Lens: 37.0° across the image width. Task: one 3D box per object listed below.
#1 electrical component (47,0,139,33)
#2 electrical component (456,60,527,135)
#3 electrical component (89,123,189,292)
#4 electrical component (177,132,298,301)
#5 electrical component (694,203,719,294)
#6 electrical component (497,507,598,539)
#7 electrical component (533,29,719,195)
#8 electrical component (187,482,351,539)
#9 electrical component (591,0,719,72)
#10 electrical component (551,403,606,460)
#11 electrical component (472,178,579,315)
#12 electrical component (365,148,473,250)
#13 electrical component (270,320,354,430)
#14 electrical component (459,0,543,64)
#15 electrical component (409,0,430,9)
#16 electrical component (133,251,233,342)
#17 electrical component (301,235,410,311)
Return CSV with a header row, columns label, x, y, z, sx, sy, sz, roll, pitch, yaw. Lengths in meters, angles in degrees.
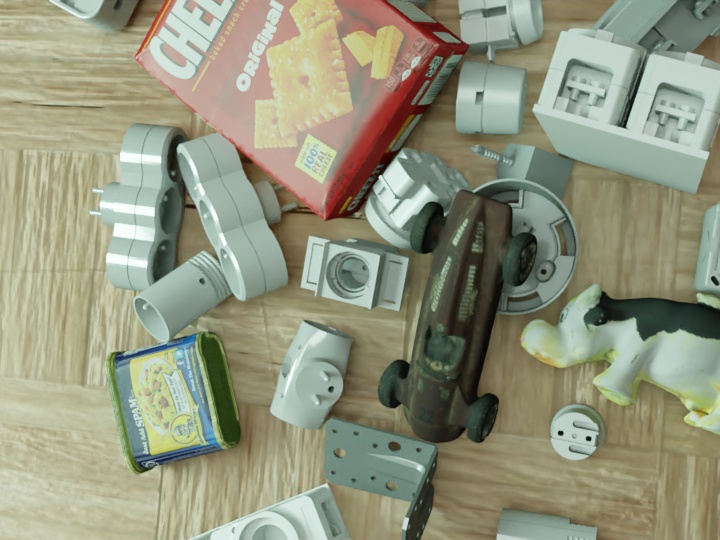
label,x,y,z,sx,sy,sz,roll,pitch,yaw
electrical component,-0.237,-0.244,0.909,0.095,0.059,0.053,30,96,14
electrical component,0.100,-0.130,0.816,0.047,0.055,0.055,6,89,12
electrical component,-0.190,-0.053,0.892,0.074,0.052,0.138,8,90,16
electrical component,-0.087,-0.050,0.865,0.074,0.052,0.138,-21,78,-19
electrical component,0.291,-0.009,0.758,0.096,0.061,0.061,9,89,8
electrical component,0.144,0.203,0.795,0.081,0.043,0.043,5,89,15
electrical component,0.186,-0.104,0.722,0.105,0.186,0.060,19,93,15
electrical component,-0.096,0.255,0.849,0.186,0.060,0.105,-24,82,13
electrical component,0.234,-0.195,0.776,0.063,0.078,0.121,42,99,-9
electrical component,0.160,0.120,0.793,0.040,0.046,0.040,-1,88,15
electrical component,0.115,-0.016,0.801,0.099,0.064,0.099,0,88,15
electrical component,0.041,-0.053,0.822,0.057,0.078,0.058,-49,58,28
electrical component,-0.035,0.085,0.832,0.043,0.079,0.077,19,93,-13
electrical component,0.108,-0.193,0.821,0.055,0.048,0.066,-5,86,23
electrical component,0.025,-0.233,0.847,0.078,0.040,0.040,38,97,14
electrical component,-0.138,0.018,0.870,0.043,0.043,0.081,44,57,13
electrical component,0.000,0.000,0.831,0.081,0.064,0.042,14,103,16
